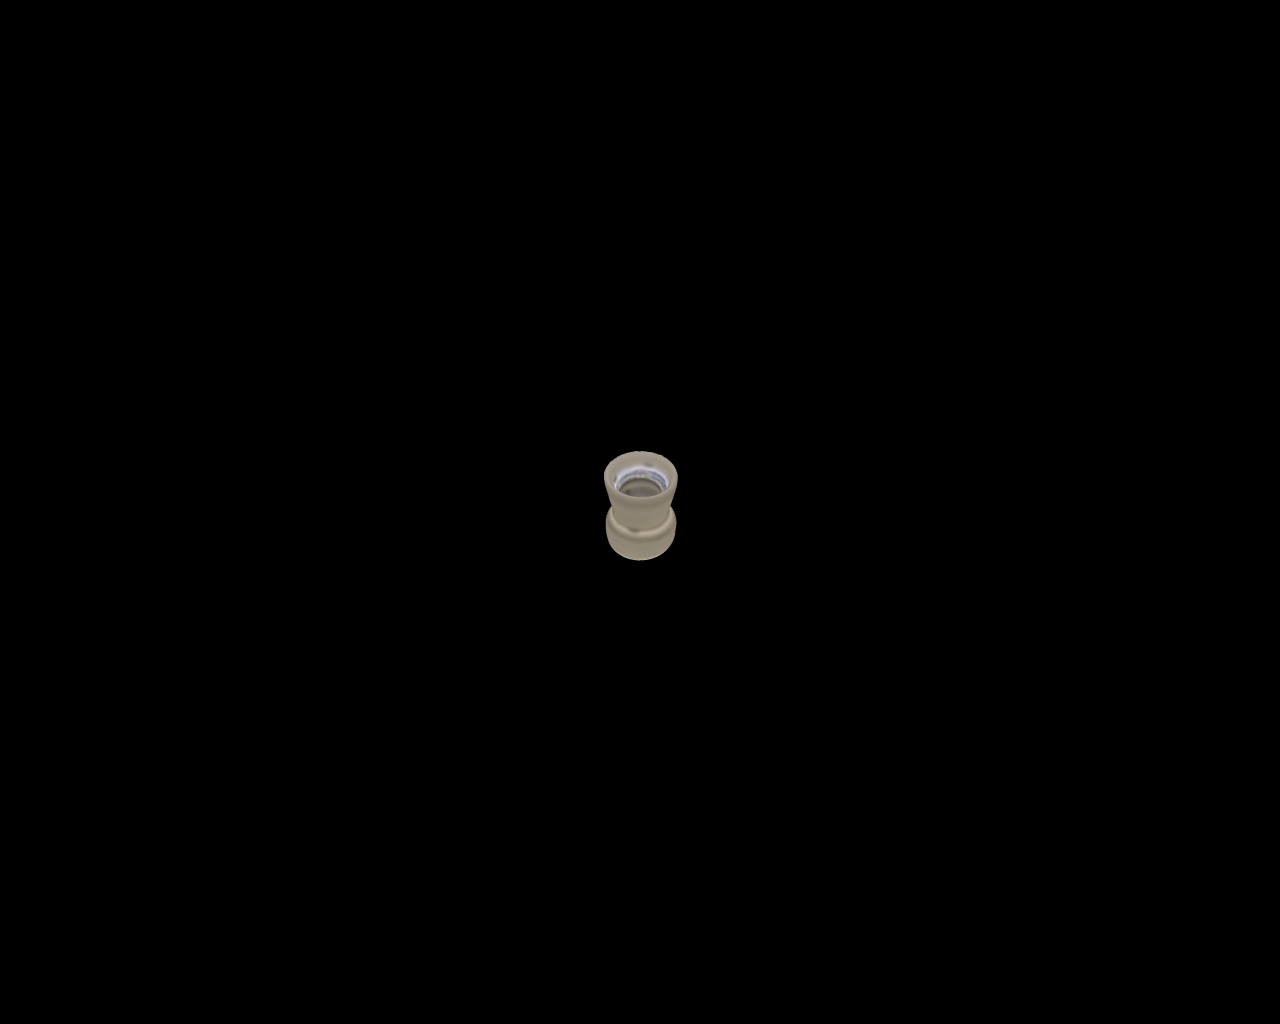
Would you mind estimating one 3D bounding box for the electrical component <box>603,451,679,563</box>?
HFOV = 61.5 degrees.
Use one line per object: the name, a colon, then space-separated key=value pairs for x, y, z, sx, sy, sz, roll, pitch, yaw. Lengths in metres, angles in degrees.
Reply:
electrical component: x=0.001 y=-0.003 z=0.650 sx=0.045 sy=0.055 sz=0.045 roll=0 pitch=43 yaw=0
